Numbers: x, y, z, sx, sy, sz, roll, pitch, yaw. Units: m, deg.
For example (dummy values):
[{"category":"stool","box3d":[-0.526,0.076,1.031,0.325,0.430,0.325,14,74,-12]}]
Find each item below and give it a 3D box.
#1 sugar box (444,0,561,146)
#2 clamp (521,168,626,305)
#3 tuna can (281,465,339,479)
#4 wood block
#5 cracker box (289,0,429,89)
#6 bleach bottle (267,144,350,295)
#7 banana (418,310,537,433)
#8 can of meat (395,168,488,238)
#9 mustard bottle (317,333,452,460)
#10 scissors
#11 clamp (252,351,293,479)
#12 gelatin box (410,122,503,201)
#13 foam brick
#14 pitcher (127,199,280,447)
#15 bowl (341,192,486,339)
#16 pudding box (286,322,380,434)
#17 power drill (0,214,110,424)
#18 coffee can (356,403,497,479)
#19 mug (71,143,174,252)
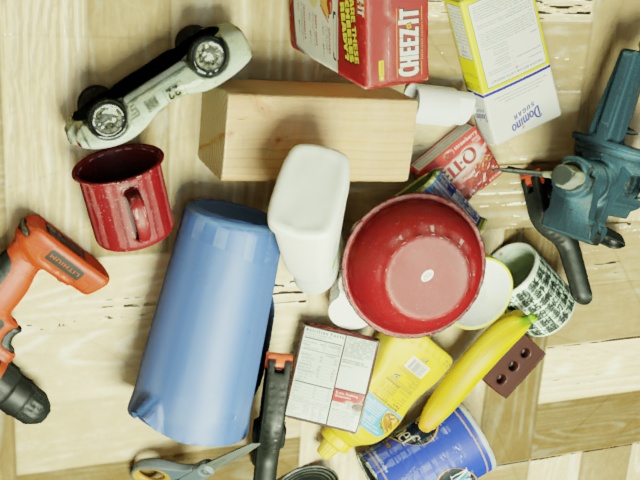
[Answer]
[{"category":"sugar box","box3d":[0.205,-0.204,1.193,0.093,0.048,0.176,-25,120,-12]},{"category":"clamp","box3d":[0.295,-0.008,1.279,0.171,0.039,0.120,42,52,-17]},{"category":"tuna can","box3d":[-0.013,0.311,1.275,0.086,0.086,0.034,-25,118,-12]},{"category":"wood block","box3d":[-0.013,-0.115,1.113,0.205,0.091,0.090,-1,110,-22]},{"category":"cracker box","box3d":[0.032,-0.247,1.010,0.072,0.214,0.164,-10,113,-18]},{"category":"bleach bottle","box3d":[-0.007,0.001,1.098,0.068,0.251,0.102,13,67,6]},{"category":"banana","box3d":[0.184,0.147,1.266,0.037,0.069,0.198,42,107,10]},{"category":"can of meat","box3d":[0.120,-0.020,1.192,0.102,0.057,0.084,-36,100,33]},{"category":"mustard bottle","box3d":[0.065,0.186,1.275,0.191,0.058,0.096,-49,122,1]},{"category":"scissors","box3d":[-0.145,0.247,1.176,0.096,0.016,0.202,26,138,-10]},{"category":"clamp","box3d":[-0.057,0.213,1.181,0.036,0.164,0.210,6,107,-5]},{"category":"gelatin box","box3d":[0.156,-0.080,1.227,0.089,0.030,0.073,-39,118,-4]},{"category":"foam brick","box3d":[0.229,0.147,1.330,0.053,0.051,0.078,41,91,-28]},{"category":"pitcher","box3d":[-0.110,0.085,1.139,0.145,0.149,0.243,12,101,-10]},{"category":"bowl","box3d":[0.106,0.034,1.120,0.162,0.055,0.162,-2,102,-10]},{"category":"pudding box","box3d":[0.013,0.157,1.223,0.090,0.039,0.113,13,88,6]},{"category":"power drill","box3d":[-0.304,0.083,1.089,0.187,0.057,0.184,-47,119,0]},{"category":"coffee can","box3d":[0.130,0.271,1.308,0.140,0.103,0.103,-29,117,-9]},{"category":"mug","box3d":[-0.189,-0.036,1.060,0.093,0.117,0.081,-19,120,-18]}]
